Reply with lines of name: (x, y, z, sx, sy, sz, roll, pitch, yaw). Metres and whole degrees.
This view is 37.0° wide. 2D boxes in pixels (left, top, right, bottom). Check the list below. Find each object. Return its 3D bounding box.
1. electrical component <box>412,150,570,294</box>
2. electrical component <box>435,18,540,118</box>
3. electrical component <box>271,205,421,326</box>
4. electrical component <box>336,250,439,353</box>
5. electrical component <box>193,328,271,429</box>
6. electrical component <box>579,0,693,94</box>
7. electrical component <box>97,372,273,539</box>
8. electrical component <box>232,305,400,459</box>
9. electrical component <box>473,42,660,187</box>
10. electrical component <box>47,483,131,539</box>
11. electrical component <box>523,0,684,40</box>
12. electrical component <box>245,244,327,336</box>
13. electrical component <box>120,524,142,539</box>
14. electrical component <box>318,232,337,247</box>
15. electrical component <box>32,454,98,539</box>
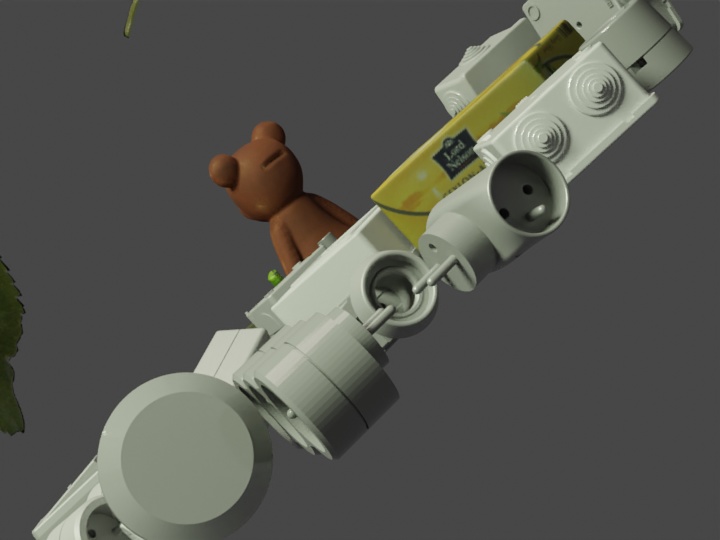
electrical component: (0.056, -0.016, 0.534, 0.079, 0.043, 0.077, -44, 4, -23)
electrical component: (0.121, -0.143, 0.885, 0.100, 0.099, 0.048, -45, 17, -25)
electrical component: (0.000, 0.000, 0.838, 0.109, 0.056, 0.108, -40, 4, 32)
electrical component: (0.015, 0.017, 0.581, 0.066, 0.048, 0.055, -44, -4, -22)
electrical component: (-0.062, 0.075, 0.680, 0.077, 0.047, 0.065, -5, 38, 27)
electrical component: (0.171, -0.137, 0.671, 0.055, 0.047, 0.055, -43, 4, 3)
electrical component: (-0.085, 0.092, 0.513, 0.080, 0.080, 0.051, -44, -2, -22)
electrical component: (-0.012, 0.043, 0.503, 0.074, 0.052, 0.138, -43, 4, -14)
electrical component: (0.116, -0.084, 0.632, 0.100, 0.048, 0.099, -43, 4, 1)
electrical component: (-0.147, 0.153, 0.671, 0.074, 0.052, 0.138, -40, 4, 33)
electrical component: (0.181, -0.193, 0.818, 0.048, 0.099, 0.100, -30, -3, -31)
electrical component: (-0.047, 0.026, 0.995, 0.096, 0.061, 0.062, -45, 4, -32)
electrical component: (-0.092, 0.121, 0.560, 0.065, 0.044, 0.044, -50, 6, -23)
electrical component: (-0.014, -0.009, 1.043, 0.048, 0.062, 0.048, -43, 3, 3)
electrical component: (-0.216, 0.196, 0.850, 0.096, 0.061, 0.062, -43, 4, -11)
